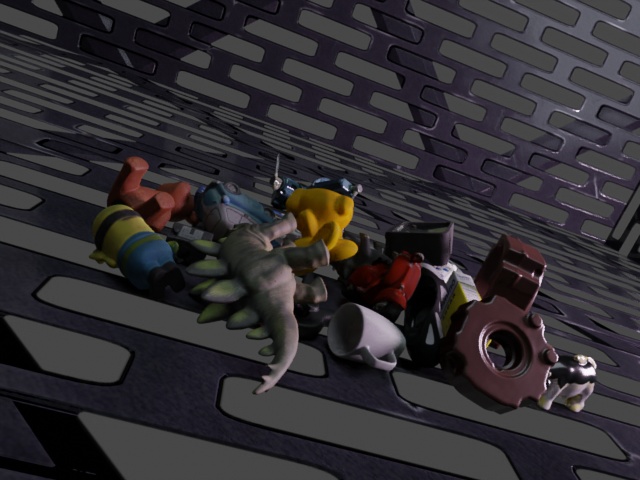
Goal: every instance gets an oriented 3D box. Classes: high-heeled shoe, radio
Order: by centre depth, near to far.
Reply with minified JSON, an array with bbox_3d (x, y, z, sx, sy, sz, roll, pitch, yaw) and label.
[{"bbox_3d":[0.164,0.106,0.926,0.145,0.086,0.249,32,35,-45],"label":"high-heeled shoe"},{"bbox_3d":[0.221,0.003,1.178,0.131,0.073,0.229,2,7,16],"label":"radio"}]

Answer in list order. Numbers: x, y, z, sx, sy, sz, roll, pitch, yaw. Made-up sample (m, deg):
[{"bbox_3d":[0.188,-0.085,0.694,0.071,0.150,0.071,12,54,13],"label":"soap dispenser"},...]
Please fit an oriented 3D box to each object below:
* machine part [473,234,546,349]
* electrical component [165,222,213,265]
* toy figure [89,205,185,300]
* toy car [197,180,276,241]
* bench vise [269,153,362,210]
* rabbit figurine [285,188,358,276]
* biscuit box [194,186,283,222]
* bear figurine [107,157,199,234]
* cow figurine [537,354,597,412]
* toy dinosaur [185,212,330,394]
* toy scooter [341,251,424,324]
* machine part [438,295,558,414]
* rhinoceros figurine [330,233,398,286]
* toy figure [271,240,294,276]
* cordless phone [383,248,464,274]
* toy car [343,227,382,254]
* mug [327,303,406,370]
[{"bbox_3d":[0.363,0.101,1.074,0.087,0.200,0.201,26,17,8],"label":"machine part"},{"bbox_3d":[-0.227,0.004,0.938,0.075,0.047,0.119,20,19,-7],"label":"electrical component"},{"bbox_3d":[-0.266,0.014,0.789,0.180,0.089,0.082,31,14,37],"label":"toy figure"},{"bbox_3d":[-0.169,-0.033,1.053,0.161,0.109,0.103,31,38,-14],"label":"toy car"},{"bbox_3d":[-0.005,-0.119,1.356,0.241,0.129,0.223,-9,-39,44],"label":"bench vise"},{"bbox_3d":[-0.002,-0.003,1.031,0.163,0.173,0.121,11,-28,45],"label":"rabbit figurine"},{"bbox_3d":[-0.172,-0.052,1.145,0.203,0.062,0.059,19,16,-9],"label":"biscuit box"},{"bbox_3d":[-0.288,-0.078,0.993,0.120,0.132,0.196,54,29,9],"label":"bear figurine"},{"bbox_3d":[0.387,0.227,0.896,0.167,0.098,0.068,13,25,-26],"label":"cow figurine"},{"bbox_3d":[-0.088,0.060,0.776,0.199,0.104,0.472,-12,23,-16],"label":"toy dinosaur"},{"bbox_3d":[0.116,0.070,0.936,0.075,0.135,0.184,38,-6,-20],"label":"toy scooter"},{"bbox_3d":[0.273,0.173,0.825,0.179,0.179,0.056,19,-27,-5],"label":"machine part"},{"bbox_3d":[0.086,0.049,1.069,0.191,0.112,0.073,24,-2,30],"label":"rhinoceros figurine"},{"bbox_3d":[-0.080,0.050,0.951,0.057,0.064,0.155,55,6,-29],"label":"toy figure"},{"bbox_3d":[0.258,0.048,1.324,0.146,0.088,0.184,8,26,-39],"label":"cordless phone"},{"bbox_3d":[0.094,0.030,1.210,0.202,0.053,0.089,40,-4,43],"label":"toy car"},{"bbox_3d":[0.081,0.151,0.802,0.107,0.080,0.110,20,15,-34],"label":"mug"}]
